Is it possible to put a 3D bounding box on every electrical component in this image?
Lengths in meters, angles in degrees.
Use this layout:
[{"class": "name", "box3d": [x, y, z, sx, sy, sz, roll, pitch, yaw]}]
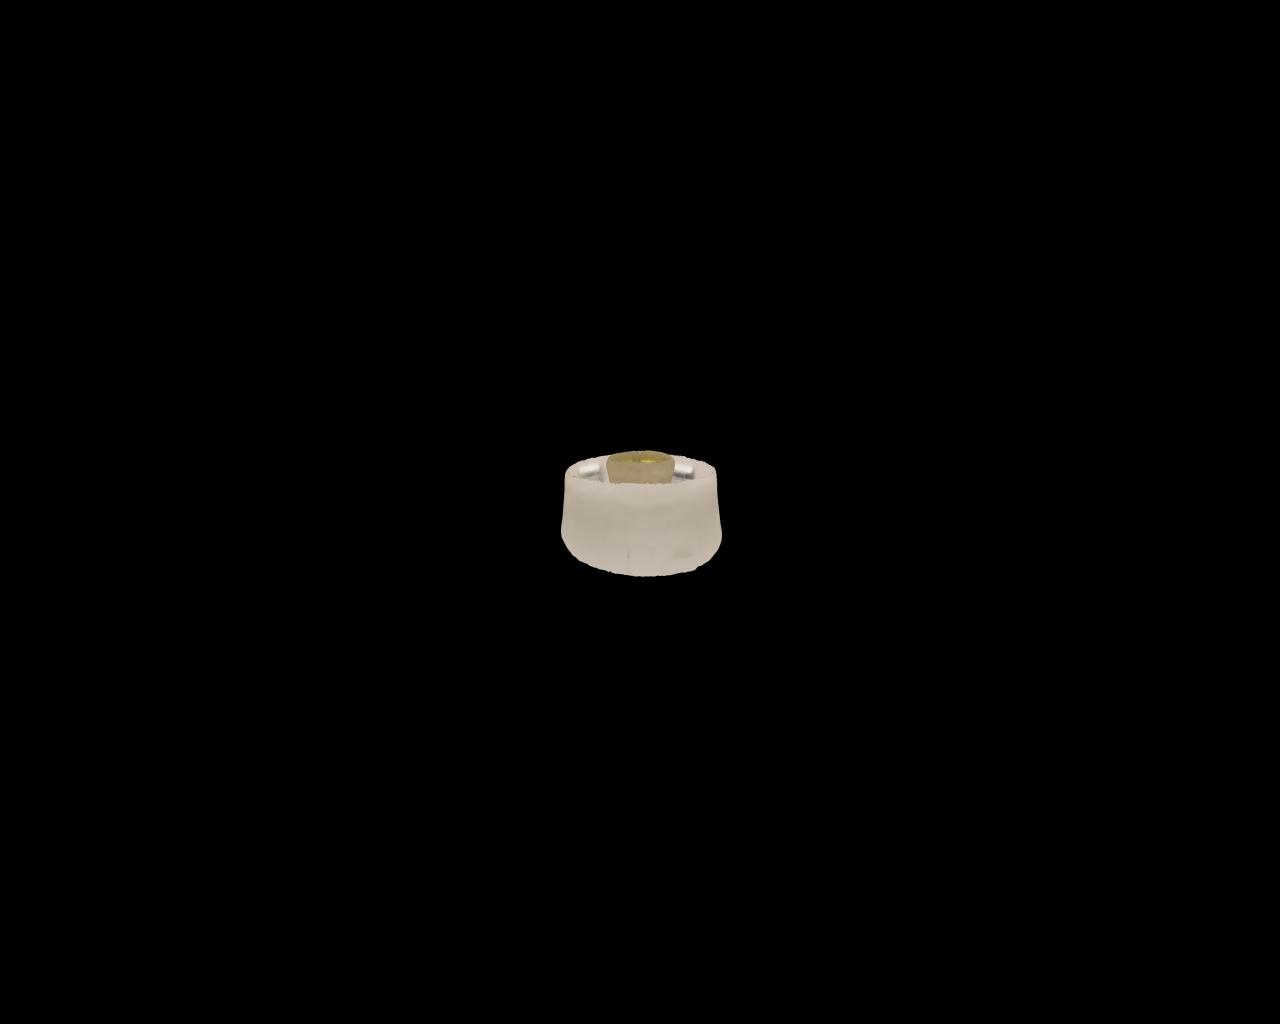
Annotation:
[{"class": "electrical component", "box3d": [0.001, -0.003, 0.650, 0.099, 0.064, 0.099, 0, 14, 0]}]
